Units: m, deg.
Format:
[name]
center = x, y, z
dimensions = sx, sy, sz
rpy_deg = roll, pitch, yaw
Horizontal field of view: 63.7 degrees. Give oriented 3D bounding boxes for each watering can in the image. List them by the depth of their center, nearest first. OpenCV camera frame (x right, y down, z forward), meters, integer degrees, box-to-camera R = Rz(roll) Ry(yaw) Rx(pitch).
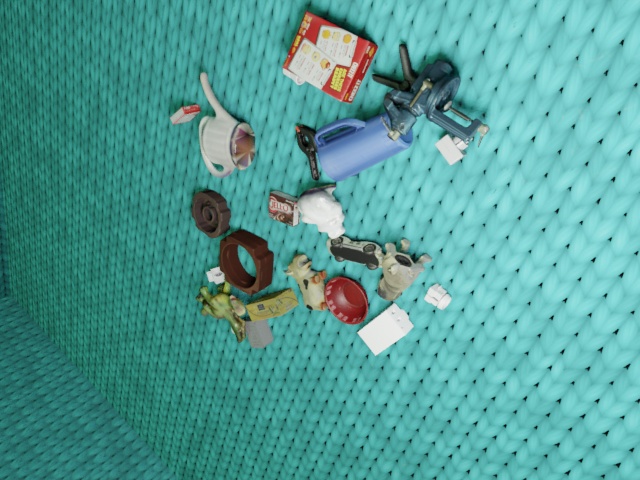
[watering can]
center = -0.317, -0.363, 1.686
dimensions = 0.225, 0.105, 0.341
rpy_deg = 17, 117, 32

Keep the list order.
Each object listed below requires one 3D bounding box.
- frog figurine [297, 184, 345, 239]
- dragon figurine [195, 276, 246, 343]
[frog figurine]
center = 0.005, -0.077, 1.538
dimensions = 0.136, 0.123, 0.160
rpy_deg = -15, 88, 22
[dragon figurine]
center = -0.364, 0.289, 1.963
dimensions = 0.246, 0.123, 0.401
rpy_deg = 58, 148, 19
